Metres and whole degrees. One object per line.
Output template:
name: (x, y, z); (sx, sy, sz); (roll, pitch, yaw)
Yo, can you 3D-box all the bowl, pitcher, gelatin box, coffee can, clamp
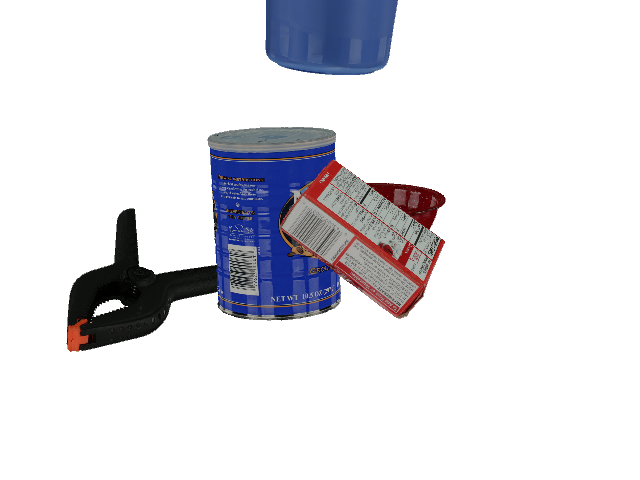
bowl: (0.046, -0.017, 1.077); (0.162, 0.055, 0.162); (-2, 14, 0)
pitcher: (0.020, -0.263, 0.882); (0.145, 0.243, 0.149); (8, 19, 9)
gelatin box: (0.026, -0.002, 0.628); (0.089, 0.030, 0.073); (37, 25, -1)
coffee can: (-0.036, -0.017, 0.867); (0.103, 0.140, 0.103); (-2, 13, 0)
clamp: (-0.181, 0.039, 1.030); (0.165, 0.036, 0.209); (26, 36, 23)
